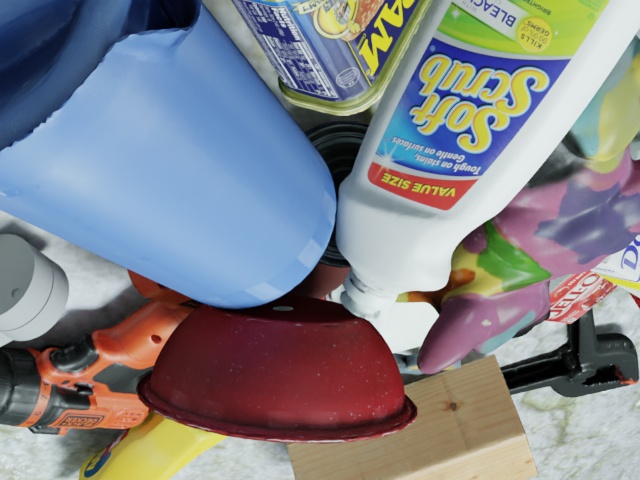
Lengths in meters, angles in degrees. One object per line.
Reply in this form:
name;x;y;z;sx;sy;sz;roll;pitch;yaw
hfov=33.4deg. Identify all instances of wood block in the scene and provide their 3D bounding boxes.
wood block;0.083;0.194;0.979;0.206;0.091;0.090;-20;141;5

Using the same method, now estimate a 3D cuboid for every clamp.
clamp;0.244;0.126;1.063;0.165;0.036;0.209;-39;142;26

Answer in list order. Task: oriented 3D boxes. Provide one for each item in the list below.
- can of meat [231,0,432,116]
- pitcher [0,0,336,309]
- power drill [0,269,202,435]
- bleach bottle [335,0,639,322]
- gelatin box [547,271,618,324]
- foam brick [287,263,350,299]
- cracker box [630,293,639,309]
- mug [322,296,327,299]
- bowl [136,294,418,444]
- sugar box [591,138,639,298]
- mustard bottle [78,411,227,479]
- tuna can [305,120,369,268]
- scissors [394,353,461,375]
can of meat;0.006;-0.122;0.472;0.102;0.058;0.084;-62;149;-16
pitcher;-0.093;-0.050;0.496;0.145;0.149;0.242;-44;150;3
power drill;-0.141;0.061;0.686;0.188;0.057;0.184;-37;151;26
bleach bottle;0.081;-0.060;0.547;0.068;0.103;0.251;-29;149;-61
gelatin box;0.218;0.036;0.914;0.073;0.030;0.089;10;135;-42
foam brick;-0.005;0.001;0.690;0.078;0.051;0.053;-33;149;14
cracker box;0.381;0.034;0.893;0.214;0.164;0.072;-37;149;21
mug;-0.030;0.084;0.769;0.093;0.081;0.117;-32;148;13
bowl;-0.022;0.065;0.609;0.161;0.162;0.055;1;98;-35
sugar box;0.246;-0.009;0.807;0.176;0.048;0.093;21;85;-53
mustard bottle;-0.135;0.168;0.832;0.192;0.058;0.096;-43;-178;30
tuna can;0.015;-0.027;0.625;0.086;0.086;0.034;-24;-173;0
scissors;0.094;0.102;0.883;0.096;0.016;0.201;-7;170;31
